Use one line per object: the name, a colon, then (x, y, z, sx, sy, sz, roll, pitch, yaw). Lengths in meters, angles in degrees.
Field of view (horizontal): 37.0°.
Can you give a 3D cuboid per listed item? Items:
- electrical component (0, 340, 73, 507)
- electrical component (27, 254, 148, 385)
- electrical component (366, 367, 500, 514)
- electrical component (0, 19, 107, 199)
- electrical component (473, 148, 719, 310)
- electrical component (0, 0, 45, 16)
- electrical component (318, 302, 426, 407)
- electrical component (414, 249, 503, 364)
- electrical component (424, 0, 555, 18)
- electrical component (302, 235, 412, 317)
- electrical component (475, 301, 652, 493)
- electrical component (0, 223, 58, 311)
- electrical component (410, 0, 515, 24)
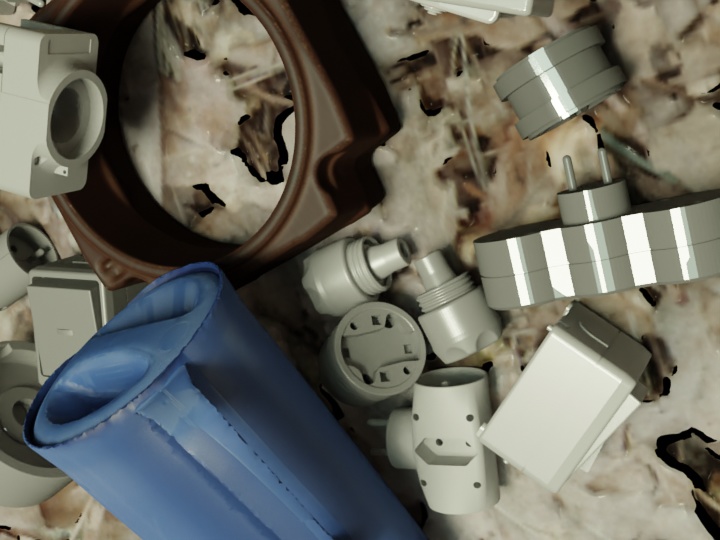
electrical component: (-0.234, 0.109, 0.730, 0.108, 0.108, 0.060, 49, 121, 7)
electrical component: (-0.178, 0.042, 0.714, 0.062, 0.061, 0.096, 3, 103, 23)
electrical component: (0.041, 0.100, 0.641, 0.079, 0.043, 0.077, -3, 100, 25)
electrical component: (-0.179, -0.089, 0.597, 0.056, 0.050, 0.089, 16, 108, 21)
electrical component: (0.126, -0.027, 0.571, 0.138, 0.052, 0.073, -10, 97, 24)
electrical component: (-0.231, -0.194, 0.692, 0.077, 0.047, 0.065, 29, 111, 15)
electrical component: (0.005, 0.052, 0.633, 0.055, 0.055, 0.047, 54, 154, 5)
electrical component: (0.053, 0.019, 0.619, 0.043, 0.043, 0.062, -28, 88, 26)
electrical component: (0.055, -0.166, 0.518, 0.083, 0.047, 0.075, 14, 107, 20)
electrical component: (0.000, 0.000, 0.637, 0.062, 0.043, 0.043, -23, 91, 24)
electrical component: (0.113, 0.076, 0.595, 0.061, 0.062, 0.096, 35, 113, 13)
electrical component: (-0.254, 0.005, 0.749, 0.081, 0.043, 0.043, -30, 88, 26)
electrical component: (0.050, -0.185, 0.571, 0.100, 0.048, 0.099, 22, 109, 18)
